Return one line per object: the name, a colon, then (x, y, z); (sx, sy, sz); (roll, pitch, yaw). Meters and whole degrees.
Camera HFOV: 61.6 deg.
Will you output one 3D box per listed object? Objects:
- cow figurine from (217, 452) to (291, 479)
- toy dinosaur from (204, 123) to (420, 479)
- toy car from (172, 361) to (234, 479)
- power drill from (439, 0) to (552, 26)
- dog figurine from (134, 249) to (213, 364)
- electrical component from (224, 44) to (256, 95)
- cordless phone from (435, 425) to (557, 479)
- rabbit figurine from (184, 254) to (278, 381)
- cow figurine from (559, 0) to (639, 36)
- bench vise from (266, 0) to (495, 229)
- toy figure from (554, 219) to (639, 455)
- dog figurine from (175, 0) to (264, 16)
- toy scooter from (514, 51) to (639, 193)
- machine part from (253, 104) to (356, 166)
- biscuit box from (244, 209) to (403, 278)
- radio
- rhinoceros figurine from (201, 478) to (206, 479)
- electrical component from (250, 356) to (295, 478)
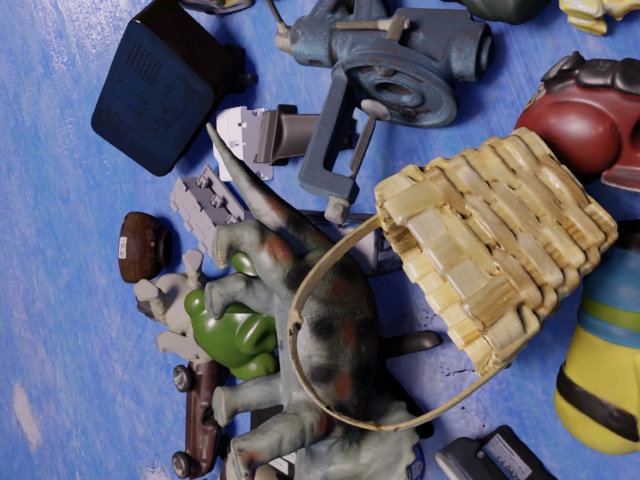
cow figurine: (-0.054, 0.343, 0.700); (0.195, 0.085, 0.127); (33, 124, 34)
toy dinosaur: (-0.006, 0.088, 0.513); (0.131, 0.192, 0.404); (-179, 86, -66)
toy car: (-0.164, 0.255, 0.776); (0.053, 0.089, 0.202); (14, 105, 44)
power drill: (0.129, -0.299, 0.425); (0.207, 0.086, 0.232); (-47, 65, 23)
dog figurine: (-0.188, 0.113, 0.777); (0.172, 0.121, 0.190); (64, 157, 8)
electrical component: (-0.119, -0.226, 0.711); (0.094, 0.021, 0.063); (11, 103, 41)
cordless phone: (0.146, 0.280, 0.511); (0.147, 0.089, 0.184); (47, 128, 26)
rabbit figurine: (-0.060, 0.071, 0.622); (0.170, 0.159, 0.121); (-16, 41, 30)
cow figurine: (0.257, -0.176, 0.355); (0.168, 0.068, 0.098); (29, 109, 34)
bench vise: (0.031, -0.135, 0.499); (0.224, 0.128, 0.240); (17, 82, 16)
toy figure: (0.231, 0.074, 0.405); (0.089, 0.082, 0.180); (14, 110, 51)
dog figurine: (-0.110, -0.393, 0.626); (0.192, 0.108, 0.219); (9, 98, 44)
toy scooter: (0.222, -0.085, 0.362); (0.184, 0.075, 0.135); (24, 153, 33)
machine part: (-0.022, -0.122, 0.620); (0.139, 0.039, 0.084); (9, 81, 40)
biscuit box: (-0.001, -0.002, 0.611); (0.203, 0.063, 0.059); (7, 102, 42)
radio: (-0.208, -0.188, 0.708); (0.131, 0.073, 0.229); (39, 142, -13)
rhinoceros figurine: (-0.212, 0.428, 0.832); (0.073, 0.112, 0.190); (52, 134, 26)
electrical component: (-0.032, 0.228, 0.677); (0.115, 0.058, 0.134); (14, 106, 42)
